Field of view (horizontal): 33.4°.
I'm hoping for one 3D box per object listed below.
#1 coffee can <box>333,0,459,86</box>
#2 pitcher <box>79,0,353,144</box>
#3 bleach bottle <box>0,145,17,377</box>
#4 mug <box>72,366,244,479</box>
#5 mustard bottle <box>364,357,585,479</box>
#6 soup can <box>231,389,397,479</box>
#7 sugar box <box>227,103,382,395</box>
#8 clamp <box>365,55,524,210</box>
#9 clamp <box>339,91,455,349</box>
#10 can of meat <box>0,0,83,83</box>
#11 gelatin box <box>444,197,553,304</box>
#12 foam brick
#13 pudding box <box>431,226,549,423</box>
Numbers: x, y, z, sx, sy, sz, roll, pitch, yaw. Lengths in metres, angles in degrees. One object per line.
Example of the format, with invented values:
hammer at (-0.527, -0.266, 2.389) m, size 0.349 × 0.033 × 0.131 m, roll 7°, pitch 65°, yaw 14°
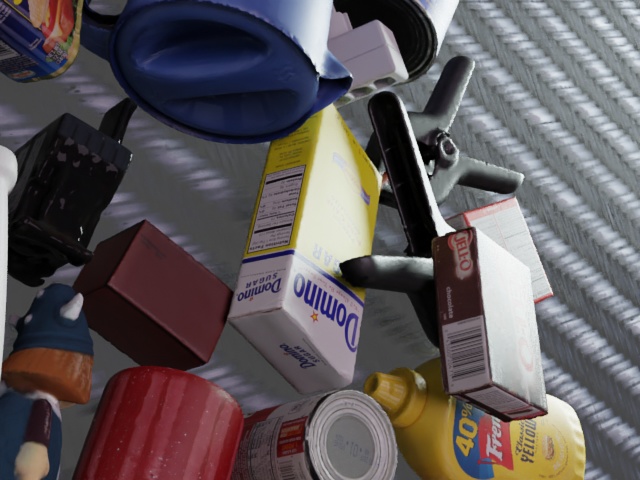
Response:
coffee can at (0.060, -0.202, 0.814) m, size 0.102 × 0.103 × 0.140 m, roll 40°, pitch 53°, yaw -23°
pitcher at (-0.057, -0.197, 0.709) m, size 0.149 × 0.145 × 0.242 m, roll 39°, pitch 49°, yaw -38°
bleach bottle at (-0.186, 0.071, 0.484) m, size 0.102 × 0.068 × 0.251 m, roll 10°, pitch 60°, yaw -38°
mug at (-0.085, 0.129, 0.590) m, size 0.117 × 0.093 × 0.081 m, roll 61°, pitch 34°, yaw -47°
mustard bottle at (0.107, 0.135, 0.762) m, size 0.191 × 0.058 × 0.096 m, roll 27°, pitch 60°, yaw -29°
soup can at (-0.012, 0.129, 0.633) m, size 0.068 × 0.102 × 0.068 m, roll 15°, pitch 65°, yaw -35°
sugar box at (-0.004, 0.001, 0.692) m, size 0.093 × 0.048 × 0.176 m, roll 50°, pitch 35°, yaw -41°
clamp at (0.087, -0.079, 0.836) m, size 0.171 × 0.039 × 0.120 m, roll -17°, pitch 84°, yaw -42°
clamp at (0.074, 0.021, 0.749) m, size 0.210 × 0.036 × 0.164 m, roll 57°, pitch 34°, yaw -33°
can of meat at (-0.179, -0.150, 0.606) m, size 0.083 × 0.057 × 0.102 m, roll 40°, pitch 46°, yaw -60°
gelatin box at (0.141, 0.016, 0.853) m, size 0.073 × 0.030 × 0.089 m, roll -17°, pitch 86°, yaw -44°
foam brick at (-0.099, 0.036, 0.628) m, size 0.078 × 0.051 × 0.053 m, roll 42°, pitch 49°, yaw -23°
pudding box at (0.115, 0.058, 0.720) m, size 0.089 × 0.039 × 0.113 m, roll 30°, pitch 52°, yaw -48°
